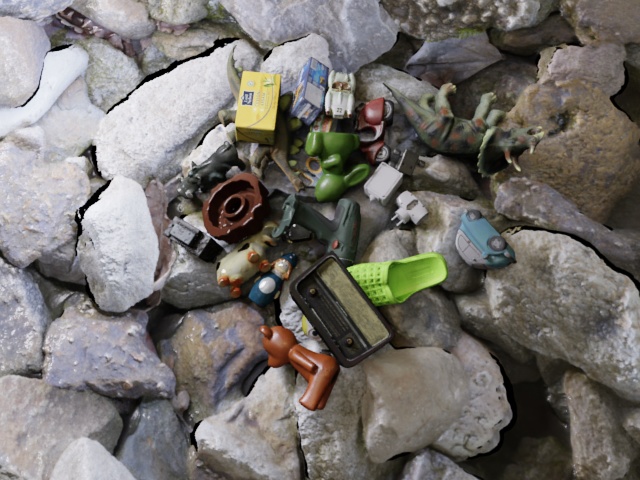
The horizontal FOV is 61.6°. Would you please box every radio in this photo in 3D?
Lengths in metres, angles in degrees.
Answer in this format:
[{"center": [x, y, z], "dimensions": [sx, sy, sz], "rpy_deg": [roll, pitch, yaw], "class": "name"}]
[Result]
[{"center": [0.041, 0.154, 1.154], "dimensions": [0.131, 0.073, 0.230], "rpy_deg": [-35, 76, -9], "class": "radio"}]

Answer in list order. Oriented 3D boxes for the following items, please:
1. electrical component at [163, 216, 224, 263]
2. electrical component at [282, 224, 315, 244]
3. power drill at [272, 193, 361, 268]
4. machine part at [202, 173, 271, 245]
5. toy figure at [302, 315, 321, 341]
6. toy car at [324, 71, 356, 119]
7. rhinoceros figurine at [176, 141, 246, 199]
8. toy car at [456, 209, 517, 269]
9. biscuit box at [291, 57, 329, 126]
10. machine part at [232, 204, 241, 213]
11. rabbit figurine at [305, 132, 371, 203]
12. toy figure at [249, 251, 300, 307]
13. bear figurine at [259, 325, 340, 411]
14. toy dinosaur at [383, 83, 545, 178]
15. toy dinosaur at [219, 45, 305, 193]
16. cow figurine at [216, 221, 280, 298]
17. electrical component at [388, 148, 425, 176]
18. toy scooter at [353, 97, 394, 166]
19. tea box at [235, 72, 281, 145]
[{"center": [-0.309, 0.000, 1.301], "dimensions": [0.115, 0.134, 0.058], "rpy_deg": [28, 80, 15], "class": "electrical component"}, {"center": [-0.047, -0.024, 1.322], "dimensions": [0.102, 0.045, 0.078], "rpy_deg": [-3, 74, 6], "class": "electrical component"}, {"center": [-0.003, -0.004, 1.255], "dimensions": [0.207, 0.086, 0.232], "rpy_deg": [21, 80, -16], "class": "power drill"}, {"center": [-0.200, -0.074, 1.288], "dimensions": [0.179, 0.056, 0.179], "rpy_deg": [-14, 55, 21], "class": "machine part"}, {"center": [0.048, 0.194, 1.227], "dimensions": [0.180, 0.089, 0.082], "rpy_deg": [-2, 69, -3], "class": "toy figure"}, {"center": [0.053, -0.371, 1.376], "dimensions": [0.074, 0.056, 0.202], "rpy_deg": [7, 43, -1], "class": "toy car"}, {"center": [-0.278, -0.170, 1.359], "dimensions": [0.190, 0.112, 0.073], "rpy_deg": [-36, 76, 16], "class": "rhinoceros figurine"}, {"center": [0.368, 0.011, 1.234], "dimensions": [0.103, 0.109, 0.162], "rpy_deg": [-43, 63, 12], "class": "toy car"}, {"center": [-0.024, -0.384, 1.375], "dimensions": [0.059, 0.063, 0.203], "rpy_deg": [28, 44, -21], "class": "biscuit box"}, {"center": [-0.190, -0.095, 1.366], "dimensions": [0.084, 0.039, 0.139], "rpy_deg": [7, 76, 15], "class": "machine part"}, {"center": [0.035, -0.175, 1.319], "dimensions": [0.159, 0.121, 0.170], "rpy_deg": [1, 99, -15], "class": "rabbit figurine"}, {"center": [-0.106, 0.091, 1.291], "dimensions": [0.064, 0.058, 0.154], "rpy_deg": [43, 78, -22], "class": "toy figure"}, {"center": [-0.060, 0.277, 1.195], "dimensions": [0.196, 0.120, 0.132], "rpy_deg": [23, 81, 15], "class": "bear figurine"}, {"center": [0.329, -0.268, 1.320], "dimensions": [0.405, 0.131, 0.192], "rpy_deg": [14, 75, 17], "class": "toy dinosaur"}, {"center": [-0.156, -0.319, 1.401], "dimensions": [0.198, 0.105, 0.471], "rpy_deg": [-31, 76, -13], "class": "toy dinosaur"}, {"center": [-0.169, 0.030, 1.294], "dimensions": [0.195, 0.085, 0.127], "rpy_deg": [-43, 40, 7], "class": "cow figurine"}, {"center": [0.216, -0.190, 1.338], "dimensions": [0.094, 0.021, 0.063], "rpy_deg": [19, 93, -20], "class": "electrical component"}, {"center": [0.118, -0.278, 1.367], "dimensions": [0.135, 0.075, 0.184], "rpy_deg": [5, 79, 9], "class": "toy scooter"}, {"center": [-0.149, -0.323, 1.312], "dimensions": [0.098, 0.068, 0.169], "rpy_deg": [4, 66, -3], "class": "tea box"}]
